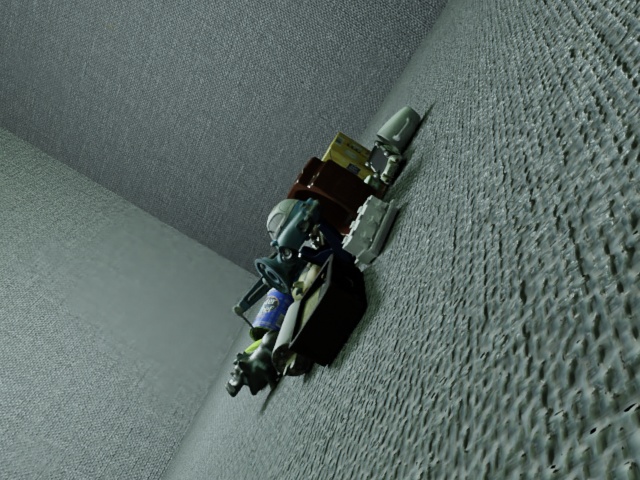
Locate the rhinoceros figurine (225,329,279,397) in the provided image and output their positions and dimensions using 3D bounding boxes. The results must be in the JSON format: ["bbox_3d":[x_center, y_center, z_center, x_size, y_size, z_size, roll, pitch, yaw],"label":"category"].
[{"bbox_3d":[-0.140,0.289,1.230,0.190,0.112,0.073,-49,10,13],"label":"rhinoceros figurine"}]

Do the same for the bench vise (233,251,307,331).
[{"bbox_3d":[-0.134,0.107,1.376,0.240,0.129,0.223,-45,6,-23],"label":"bench vise"}]

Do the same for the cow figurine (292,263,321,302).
[{"bbox_3d":[-0.019,0.106,1.263,0.127,0.085,0.195,-64,4,-28],"label":"cow figurine"}]

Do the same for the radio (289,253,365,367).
[{"bbox_3d":[0.015,0.115,0.960,0.131,0.073,0.230,-58,6,13],"label":"radio"}]

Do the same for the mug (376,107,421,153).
[{"bbox_3d":[0.210,-0.292,1.389,0.107,0.081,0.109,-54,5,2],"label":"mug"}]

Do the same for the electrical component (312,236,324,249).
[{"bbox_3d":[0.027,0.028,1.310,0.063,0.094,0.021,-34,-14,-25],"label":"electrical component"}]

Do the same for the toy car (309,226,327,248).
[{"bbox_3d":[-0.003,-0.004,1.376,0.089,0.053,0.202,-29,66,53],"label":"toy car"}]

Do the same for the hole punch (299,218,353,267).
[{"bbox_3d":[0.024,0.015,1.186,0.142,0.116,0.092,-79,15,-83],"label":"hole punch"}]

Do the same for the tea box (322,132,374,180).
[{"bbox_3d":[0.097,-0.208,1.465,0.068,0.169,0.098,-52,7,42],"label":"tea box"}]

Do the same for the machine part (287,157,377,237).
[{"bbox_3d":[0.033,-0.093,1.256,0.087,0.201,0.201,-59,5,-21],"label":"machine part"}]

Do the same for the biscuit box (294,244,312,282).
[{"bbox_3d":[-0.047,0.076,1.529,0.202,0.059,0.063,-41,9,8],"label":"biscuit box"}]

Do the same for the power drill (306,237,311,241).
[{"bbox_3d":[0.039,-0.083,1.506,0.207,0.085,0.232,-15,34,23],"label":"power drill"}]

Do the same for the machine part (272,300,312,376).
[{"bbox_3d":[-0.043,0.190,1.063,0.079,0.079,0.243,-57,7,22],"label":"machine part"}]

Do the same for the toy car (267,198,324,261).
[{"bbox_3d":[-0.067,-0.037,1.214,0.109,0.103,0.161,-59,0,-43],"label":"toy car"}]

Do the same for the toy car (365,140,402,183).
[{"bbox_3d":[0.161,-0.197,1.344,0.202,0.056,0.073,-106,38,-67],"label":"toy car"}]
